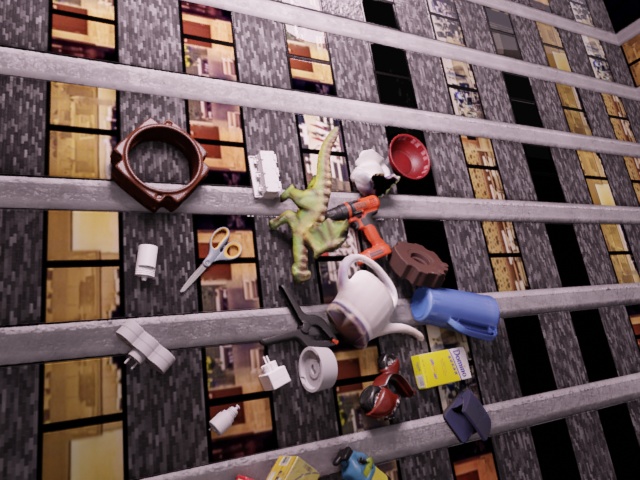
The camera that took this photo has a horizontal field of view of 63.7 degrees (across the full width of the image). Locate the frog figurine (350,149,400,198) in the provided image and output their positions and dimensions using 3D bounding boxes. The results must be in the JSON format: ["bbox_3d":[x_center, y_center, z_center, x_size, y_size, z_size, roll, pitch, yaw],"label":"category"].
[{"bbox_3d":[0.152,-0.206,1.582,0.138,0.120,0.162,-15,43,-24],"label":"frog figurine"}]

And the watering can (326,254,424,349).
[{"bbox_3d":[0.149,0.205,1.405,0.228,0.103,0.345,-45,104,-33],"label":"watering can"}]

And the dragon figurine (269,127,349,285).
[{"bbox_3d":[0.004,-0.066,1.319,0.122,0.404,0.247,7,28,-43],"label":"dragon figurine"}]
